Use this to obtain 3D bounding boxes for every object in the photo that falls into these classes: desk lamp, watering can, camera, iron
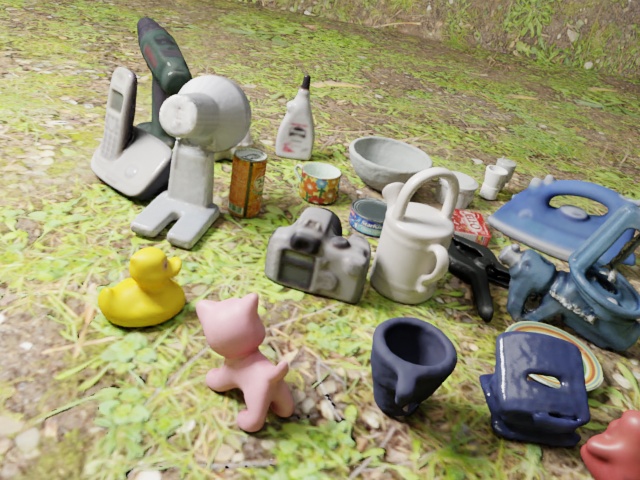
[{"bbox_3d":[-0.189,-0.130,0.863,0.118,0.213,0.203,14,31,4],"label":"desk lamp"},{"bbox_3d":[0.134,-0.019,0.815,0.101,0.194,0.172,-17,41,-39],"label":"watering can"},{"bbox_3d":[0.008,0.003,0.825,0.143,0.101,0.137,16,31,6],"label":"camera"},{"bbox_3d":[0.448,-0.050,1.032,0.258,0.141,0.119,19,31,12],"label":"iron"}]

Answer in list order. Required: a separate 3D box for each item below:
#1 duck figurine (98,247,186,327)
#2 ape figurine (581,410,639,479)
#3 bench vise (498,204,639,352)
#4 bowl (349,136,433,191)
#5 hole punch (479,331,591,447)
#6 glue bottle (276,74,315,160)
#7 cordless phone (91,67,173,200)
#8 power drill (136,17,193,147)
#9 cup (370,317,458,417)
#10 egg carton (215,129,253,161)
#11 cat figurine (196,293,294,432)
[{"bbox_3d":[-0.210,0.050,0.683,0.105,0.086,0.077,-12,38,-35],"label":"duck figurine"},{"bbox_3d":[0.320,0.215,0.597,0.078,0.092,0.076,12,31,0],"label":"ape figurine"},{"bbox_3d":[0.360,0.039,0.776,0.207,0.220,0.121,11,31,-2],"label":"bench vise"},{"bbox_3d":[0.133,-0.140,1.133,0.167,0.075,0.167,9,31,-5],"label":"bowl"},{"bbox_3d":[0.249,0.168,0.650,0.108,0.091,0.101,10,31,-4],"label":"hole punch"},{"bbox_3d":[-0.041,-0.246,1.148,0.078,0.173,0.037,4,31,-13],"label":"glue bottle"},{"bbox_3d":[-0.298,-0.170,0.918,0.147,0.185,0.094,29,35,26],"label":"cordless phone"},{"bbox_3d":[-0.308,-0.295,1.098,0.076,0.208,0.228,-9,37,-32],"label":"power drill"},{"bbox_3d":[0.090,0.152,0.614,0.091,0.095,0.118,17,31,7],"label":"cup"},{"bbox_3d":[-0.197,-0.213,1.138,0.107,0.069,0.150,-2,34,-23],"label":"egg carton"},{"bbox_3d":[-0.076,0.113,0.595,0.067,0.118,0.127,-18,42,-41],"label":"cat figurine"}]
